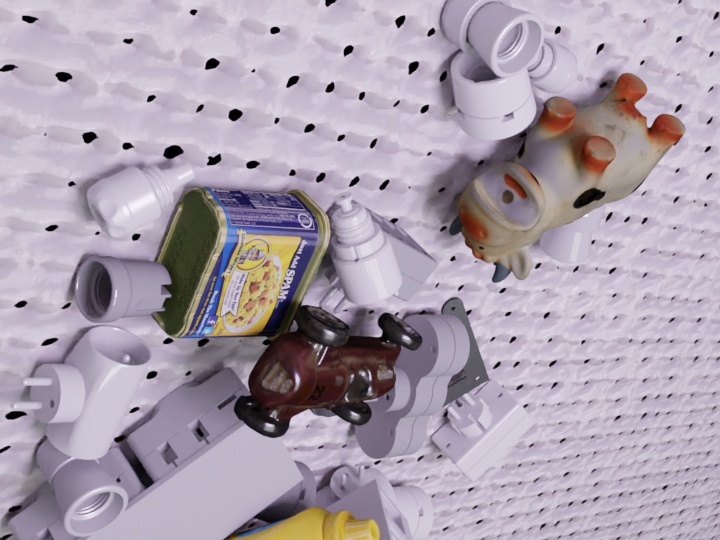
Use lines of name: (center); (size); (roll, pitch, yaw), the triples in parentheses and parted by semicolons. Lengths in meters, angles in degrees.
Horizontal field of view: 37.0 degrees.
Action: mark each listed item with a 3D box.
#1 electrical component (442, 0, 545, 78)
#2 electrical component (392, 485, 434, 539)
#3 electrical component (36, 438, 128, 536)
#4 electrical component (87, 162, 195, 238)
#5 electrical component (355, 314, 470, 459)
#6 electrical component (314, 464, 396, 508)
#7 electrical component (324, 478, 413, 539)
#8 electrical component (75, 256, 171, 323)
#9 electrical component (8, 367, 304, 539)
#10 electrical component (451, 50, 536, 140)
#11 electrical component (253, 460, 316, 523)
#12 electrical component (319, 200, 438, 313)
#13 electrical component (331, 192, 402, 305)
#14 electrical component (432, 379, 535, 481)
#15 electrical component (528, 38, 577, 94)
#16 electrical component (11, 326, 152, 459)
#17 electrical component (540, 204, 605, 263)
electrical component: (0.086, -0.157, 0.701); (0.045, 0.055, 0.045); (-25, 139, -24)
electrical component: (0.034, 0.233, 1.022); (0.047, 0.055, 0.055); (10, 118, -43)
electrical component: (-0.187, 0.138, 0.713); (0.044, 0.065, 0.044); (-24, 138, -24)
electrical component: (-0.125, -0.045, 0.626); (0.061, 0.035, 0.035); (-30, 141, -22)
electrical component: (0.030, 0.098, 0.891); (0.074, 0.052, 0.138); (1, 123, -41)
electrical component: (-0.009, 0.202, 0.958); (0.077, 0.044, 0.079); (-23, 140, -27)
electrical component: (-0.042, 0.271, 0.892); (0.186, 0.105, 0.060); (-32, 118, 8)
electrical component: (-0.144, 0.012, 0.658); (0.046, 0.040, 0.040); (0, 125, -51)
electrical component: (-0.145, 0.163, 0.781); (0.186, 0.060, 0.105); (-35, 142, -13)
electrical component: (0.091, -0.125, 0.738); (0.055, 0.055, 0.047); (-35, 138, -14)
electrical component: (-0.071, 0.177, 0.871); (0.055, 0.055, 0.047); (-51, 139, 8)
electrical component: (0.000, 0.000, 0.775); (0.075, 0.047, 0.083); (-51, 144, 10)
electrical component: (0.000, -0.014, 0.700); (0.040, 0.040, 0.078); (-30, 120, -19)
electrical component: (0.107, 0.141, 1.011); (0.083, 0.047, 0.075); (-43, 129, -3)
electrical component: (0.127, -0.149, 0.766); (0.061, 0.035, 0.035); (14, 115, -46)
electrical component: (-0.181, 0.078, 0.681); (0.079, 0.043, 0.077); (6, 120, -46)
electrical component: (0.180, -0.040, 0.909); (0.045, 0.045, 0.055); (-18, 135, -31)
